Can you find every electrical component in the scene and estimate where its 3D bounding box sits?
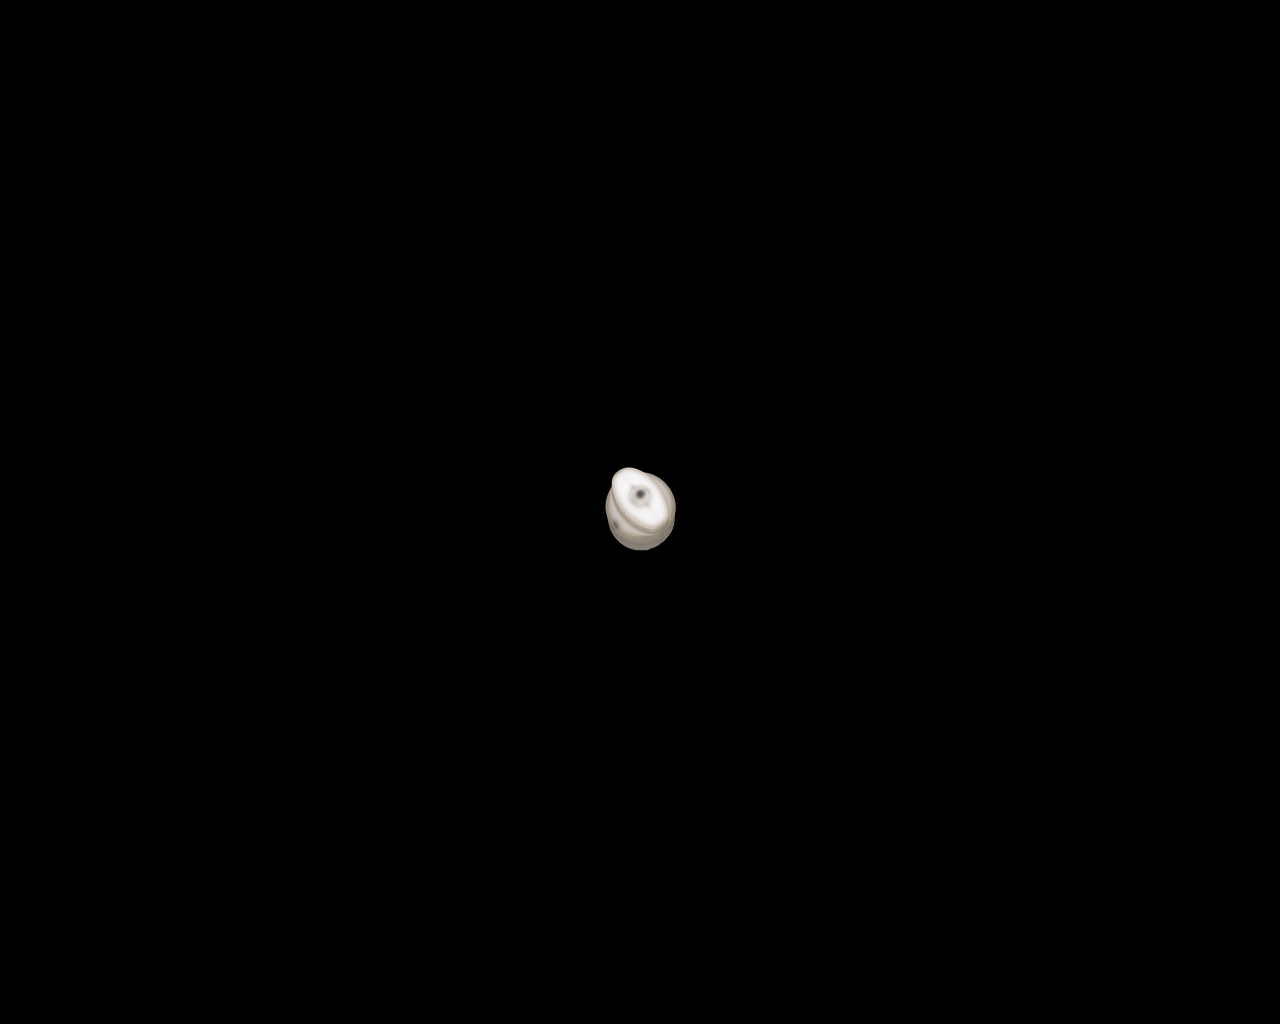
[{"bbox_3d":[0.001,-0.003,0.650,0.043,0.043,0.081,0,-12,0],"label":"electrical component"}]
